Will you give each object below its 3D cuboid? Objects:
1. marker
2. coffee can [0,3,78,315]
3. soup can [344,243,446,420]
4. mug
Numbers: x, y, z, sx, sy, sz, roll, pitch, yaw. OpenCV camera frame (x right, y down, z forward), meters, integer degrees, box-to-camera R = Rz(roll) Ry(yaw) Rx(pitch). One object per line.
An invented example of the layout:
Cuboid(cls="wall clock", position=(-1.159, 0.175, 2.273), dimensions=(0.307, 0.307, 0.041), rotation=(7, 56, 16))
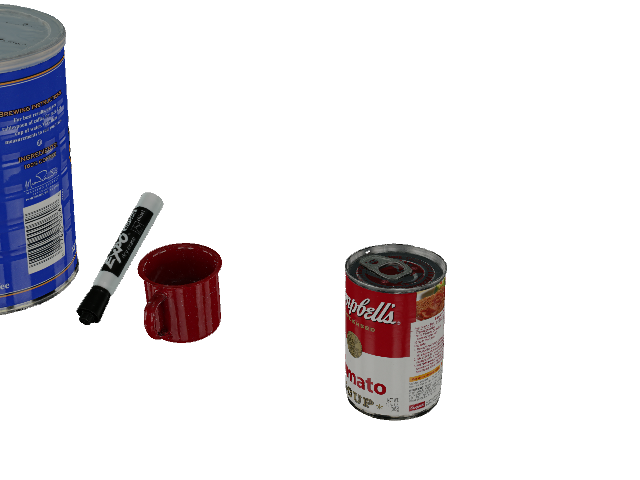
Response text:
Cuboid(cls="marker", position=(-0.153, 0.014, 0.815), dimensions=(0.020, 0.121, 0.020), rotation=(16, -34, 11))
Cuboid(cls="coffee can", position=(-0.185, -0.045, 0.571), dimensions=(0.103, 0.140, 0.103), rotation=(3, 28, -2))
Cuboid(cls="soup can", position=(0.050, 0.062, 0.727), dimensions=(0.068, 0.102, 0.068), rotation=(-1, 25, 0))
Cuboid(cls="mug", position=(-0.159, 0.067, 1.188), dimensions=(0.093, 0.081, 0.117), rotation=(11, 33, 20))
